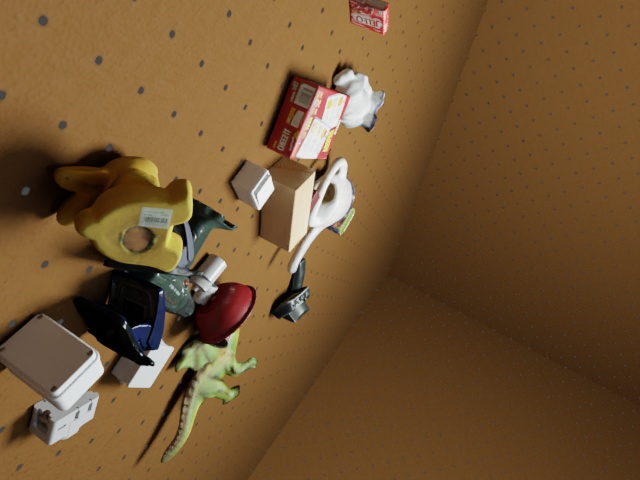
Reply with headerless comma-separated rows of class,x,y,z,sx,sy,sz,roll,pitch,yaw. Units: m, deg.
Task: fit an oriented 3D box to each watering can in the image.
watering can,0.005,-0.075,1.484,0.345,0.104,0.225,-67,164,10

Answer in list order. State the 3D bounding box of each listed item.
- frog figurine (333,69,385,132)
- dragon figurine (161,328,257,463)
frog figurine,0.076,-0.365,1.315,0.158,0.124,0.136,27,101,-38
dragon figurine,-0.291,0.323,1.261,0.418,0.123,0.237,-56,145,-30
